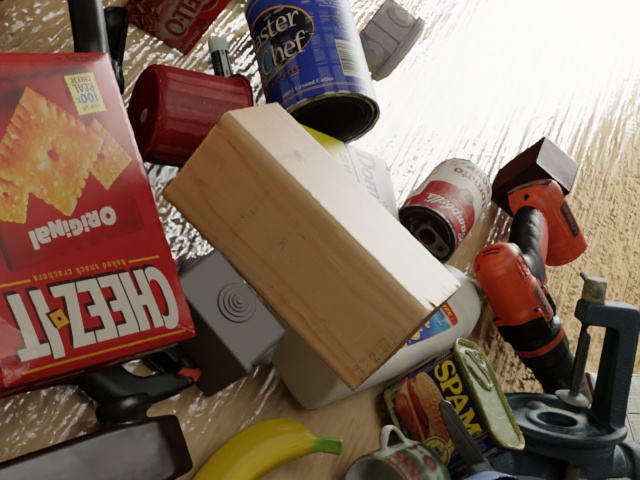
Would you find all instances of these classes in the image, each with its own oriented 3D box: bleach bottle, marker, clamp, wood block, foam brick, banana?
[{"bbox_3d":[0.063,0.065,0.943,0.250,0.068,0.102,-17,72,-47],"label":"bleach bottle"},{"bbox_3d":[-0.084,-0.133,0.981,0.020,0.020,0.121,5,60,-37],"label":"marker"},{"bbox_3d":[-0.168,0.084,0.763,0.171,0.039,0.120,30,57,-20],"label":"clamp"},{"bbox_3d":[-0.176,-0.131,0.860,0.036,0.164,0.210,-5,83,2],"label":"clamp"},{"bbox_3d":[-0.005,0.000,0.808,0.206,0.090,0.090,46,26,9],"label":"wood block"},{"bbox_3d":[0.228,-0.063,1.145,0.053,0.078,0.051,39,47,-10],"label":"foam brick"},{"bbox_3d":[-0.063,0.186,0.769,0.070,0.037,0.197,24,44,27],"label":"banana"}]

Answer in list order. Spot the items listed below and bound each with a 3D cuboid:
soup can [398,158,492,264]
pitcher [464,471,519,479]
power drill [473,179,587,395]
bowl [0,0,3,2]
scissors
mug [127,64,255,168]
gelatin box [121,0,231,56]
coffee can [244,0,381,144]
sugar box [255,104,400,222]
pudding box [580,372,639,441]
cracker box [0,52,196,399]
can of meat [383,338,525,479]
[{"bbox_3d":[0.120,-0.029,1.043,0.068,0.069,0.102,47,44,-4],"label":"soup can"},{"bbox_3d":[0.085,0.283,0.773,0.242,0.145,0.149,-12,54,-39],"label":"pitcher"},{"bbox_3d":[0.223,0.042,1.067,0.184,0.057,0.187,59,33,-25],"label":"power drill"},{"bbox_3d":[-0.280,-0.231,0.836,0.162,0.055,0.162,3,53,-4],"label":"bowl"},{"bbox_3d":[0.147,0.184,0.854,0.096,0.202,0.016,-11,42,-1],"label":"scissors"},{"bbox_3d":[-0.115,-0.107,0.900,0.081,0.093,0.117,7,30,-30],"label":"mug"},{"bbox_3d":[-0.127,-0.215,0.949,0.073,0.089,0.030,29,48,-22],"label":"gelatin box"},{"bbox_3d":[-0.009,-0.168,1.004,0.102,0.103,0.140,5,61,-36],"label":"coffee can"},{"bbox_3d":[-0.003,-0.050,0.958,0.175,0.048,0.093,16,54,-39],"label":"sugar box"},{"bbox_3d":[0.299,0.190,1.068,0.089,0.039,0.113,8,60,-36],"label":"pudding box"},{"bbox_3d":[-0.186,-0.015,0.698,0.163,0.072,0.214,-12,81,-51],"label":"cracker box"},{"bbox_3d":[0.110,0.148,0.899,0.057,0.084,0.102,22,39,-51],"label":"can of meat"}]
